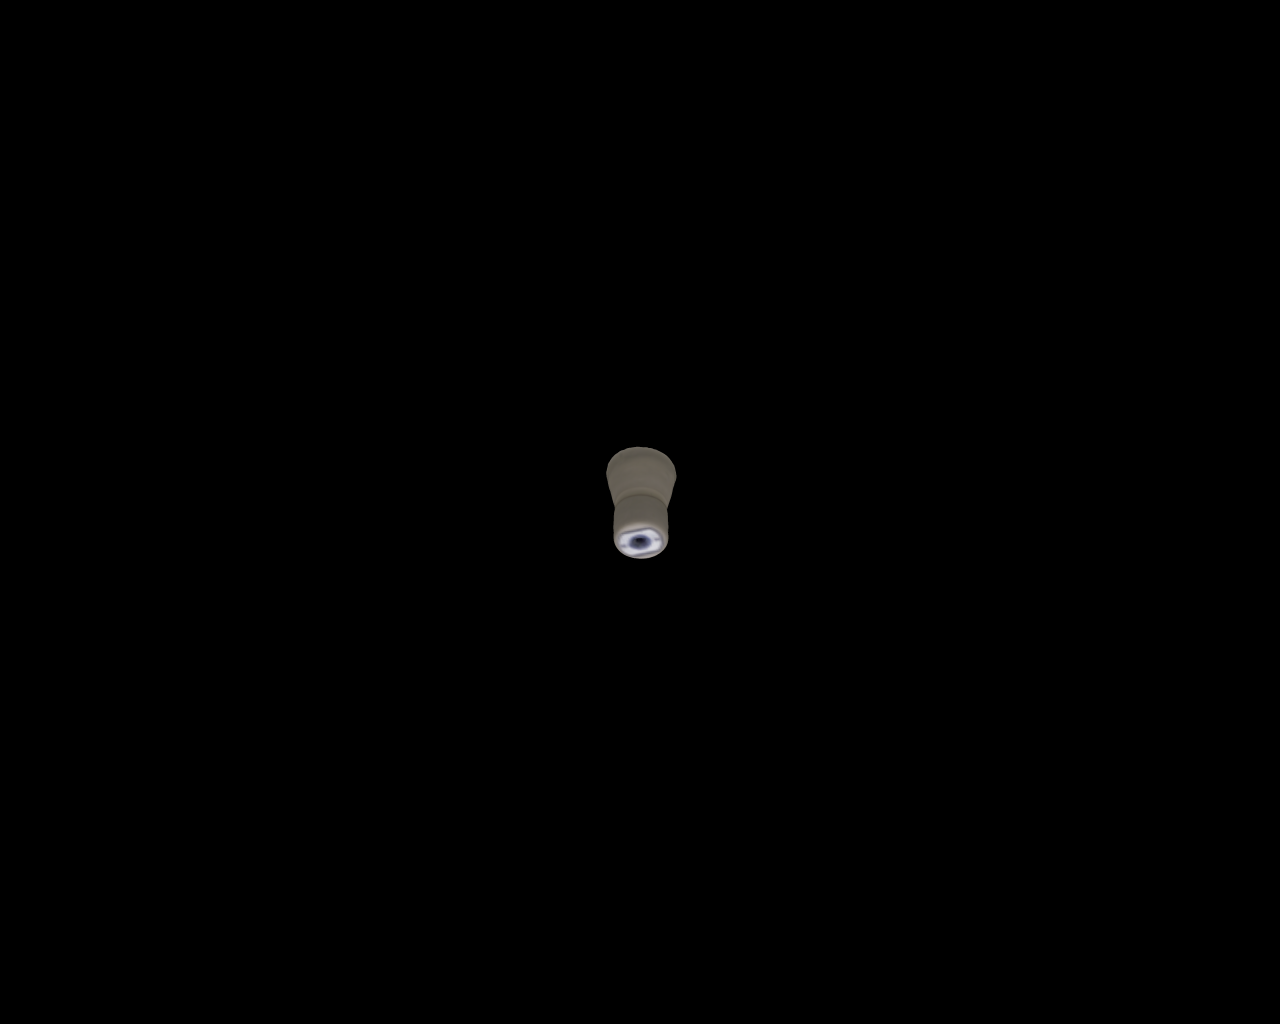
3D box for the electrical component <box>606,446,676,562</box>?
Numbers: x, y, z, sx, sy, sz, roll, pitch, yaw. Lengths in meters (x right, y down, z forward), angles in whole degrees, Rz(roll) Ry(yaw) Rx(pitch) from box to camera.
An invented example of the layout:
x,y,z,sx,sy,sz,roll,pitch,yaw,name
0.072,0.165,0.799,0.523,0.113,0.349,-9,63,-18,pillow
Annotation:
x,y,z,sx,sy,sz,roll,pitch,yaw,name
0.001,-0.003,0.650,0.044,0.044,0.065,0,44,0,electrical component
